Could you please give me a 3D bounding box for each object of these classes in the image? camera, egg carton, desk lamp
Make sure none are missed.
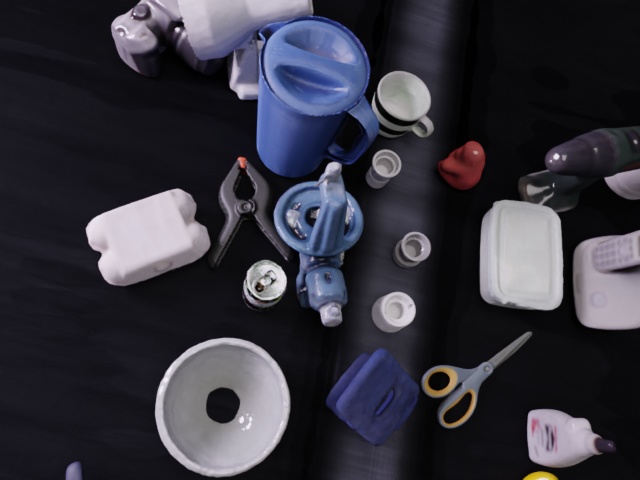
[{"bbox_3d":[-0.213,-0.306,0.855,0.137,0.100,0.143,41,72,2],"label":"camera"},{"bbox_3d":[-0.233,-0.003,0.785,0.150,0.069,0.107,-23,80,-16],"label":"egg carton"},{"bbox_3d":[-0.095,-0.298,0.815,0.203,0.213,0.118,-5,76,-11],"label":"desk lamp"}]

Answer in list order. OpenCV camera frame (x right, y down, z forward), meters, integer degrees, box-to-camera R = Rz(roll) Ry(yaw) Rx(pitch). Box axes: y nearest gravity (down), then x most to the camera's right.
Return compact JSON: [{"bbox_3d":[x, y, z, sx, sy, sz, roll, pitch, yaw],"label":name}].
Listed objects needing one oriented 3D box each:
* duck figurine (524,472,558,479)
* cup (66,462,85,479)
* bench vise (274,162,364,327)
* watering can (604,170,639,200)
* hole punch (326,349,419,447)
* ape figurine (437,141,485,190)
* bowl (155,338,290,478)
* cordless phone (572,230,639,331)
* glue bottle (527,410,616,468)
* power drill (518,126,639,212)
[{"bbox_3d":[0.312,0.372,0.775,0.077,0.086,0.104,16,73,-6],"label":"duck figurine"},{"bbox_3d":[-0.279,0.320,0.674,0.092,0.095,0.118,-6,76,-12],"label":"cup"},{"bbox_3d":[0.018,-0.002,0.752,0.122,0.219,0.207,-23,80,-15],"label":"bench vise"},{"bbox_3d":[0.557,-0.142,0.905,0.173,0.194,0.101,-1,75,-11],"label":"watering can"},{"bbox_3d":[0.078,0.212,0.773,0.101,0.091,0.109,40,72,2],"label":"hole punch"},{"bbox_3d":[0.228,-0.124,0.892,0.078,0.092,0.076,-7,76,-12],"label":"ape figurine"},{"bbox_3d":[-0.124,0.214,0.743,0.167,0.074,0.167,3,74,-10],"label":"bowl"},{"bbox_3d":[0.458,0.054,0.837,0.094,0.185,0.147,5,74,-9],"label":"cordless phone"},{"bbox_3d":[0.335,0.267,0.762,0.037,0.173,0.078,3,74,-9],"label":"glue bottle"},{"bbox_3d":[0.390,-0.104,0.856,0.230,0.208,0.075,-16,78,-14],"label":"power drill"}]
